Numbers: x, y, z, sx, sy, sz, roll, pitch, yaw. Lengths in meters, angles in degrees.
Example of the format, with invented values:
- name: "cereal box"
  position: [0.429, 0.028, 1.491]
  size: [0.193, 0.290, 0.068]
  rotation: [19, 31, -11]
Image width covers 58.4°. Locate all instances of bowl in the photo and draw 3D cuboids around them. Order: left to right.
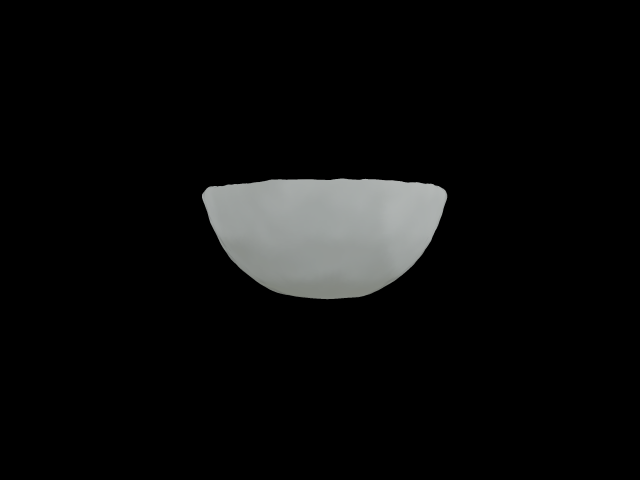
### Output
- name: "bowl"
  position: [0.004, 0.001, 0.400]
  size: [0.167, 0.075, 0.167]
  rotation: [0, 0, 0]
